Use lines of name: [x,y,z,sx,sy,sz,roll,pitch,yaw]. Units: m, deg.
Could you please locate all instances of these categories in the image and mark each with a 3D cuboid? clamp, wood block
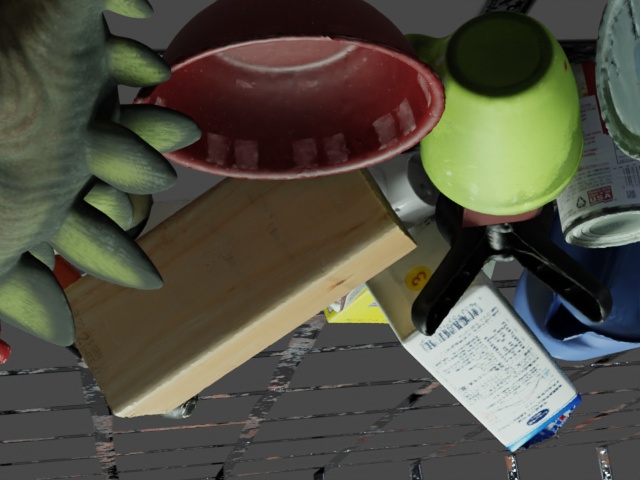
clamp: [0.108,0.001,0.699,0.120,0.171,0.039,-6,128,-5]
wood block: [-0.051,0.020,0.683,0.206,0.090,0.090,-34,167,7]

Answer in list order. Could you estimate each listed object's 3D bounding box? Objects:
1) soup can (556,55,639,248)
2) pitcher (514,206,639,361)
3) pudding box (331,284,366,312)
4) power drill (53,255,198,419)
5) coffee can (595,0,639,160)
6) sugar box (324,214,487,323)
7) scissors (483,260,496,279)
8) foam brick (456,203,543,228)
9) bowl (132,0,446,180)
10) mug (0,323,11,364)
soup can: [0.174,-0.054,0.655,0.068,0.102,0.068,-6,161,-2]
pitcher: [0.243,0.029,0.897,0.149,0.145,0.243,1,168,1]
pudding box: [-0.005,0.001,0.781,0.039,0.090,0.113,-47,168,-16]
power drill: [-0.185,0.062,0.817,0.185,0.057,0.187,32,166,21]
coffee can: [0.230,-0.094,0.553,0.140,0.103,0.103,-3,161,-13]
sugar box: [0.085,0.010,0.846,0.093,0.048,0.177,3,150,-39]
scissors: [0.170,0.004,0.961,0.096,0.016,0.201,-13,161,18]
foam brick: [0.109,-0.055,0.670,0.051,0.078,0.053,-7,160,2]
bowl: [-0.017,-0.087,0.557,0.162,0.055,0.162,-4,161,-1]
mug: [-0.304,0.068,0.858,0.117,0.093,0.081,24,159,10]
